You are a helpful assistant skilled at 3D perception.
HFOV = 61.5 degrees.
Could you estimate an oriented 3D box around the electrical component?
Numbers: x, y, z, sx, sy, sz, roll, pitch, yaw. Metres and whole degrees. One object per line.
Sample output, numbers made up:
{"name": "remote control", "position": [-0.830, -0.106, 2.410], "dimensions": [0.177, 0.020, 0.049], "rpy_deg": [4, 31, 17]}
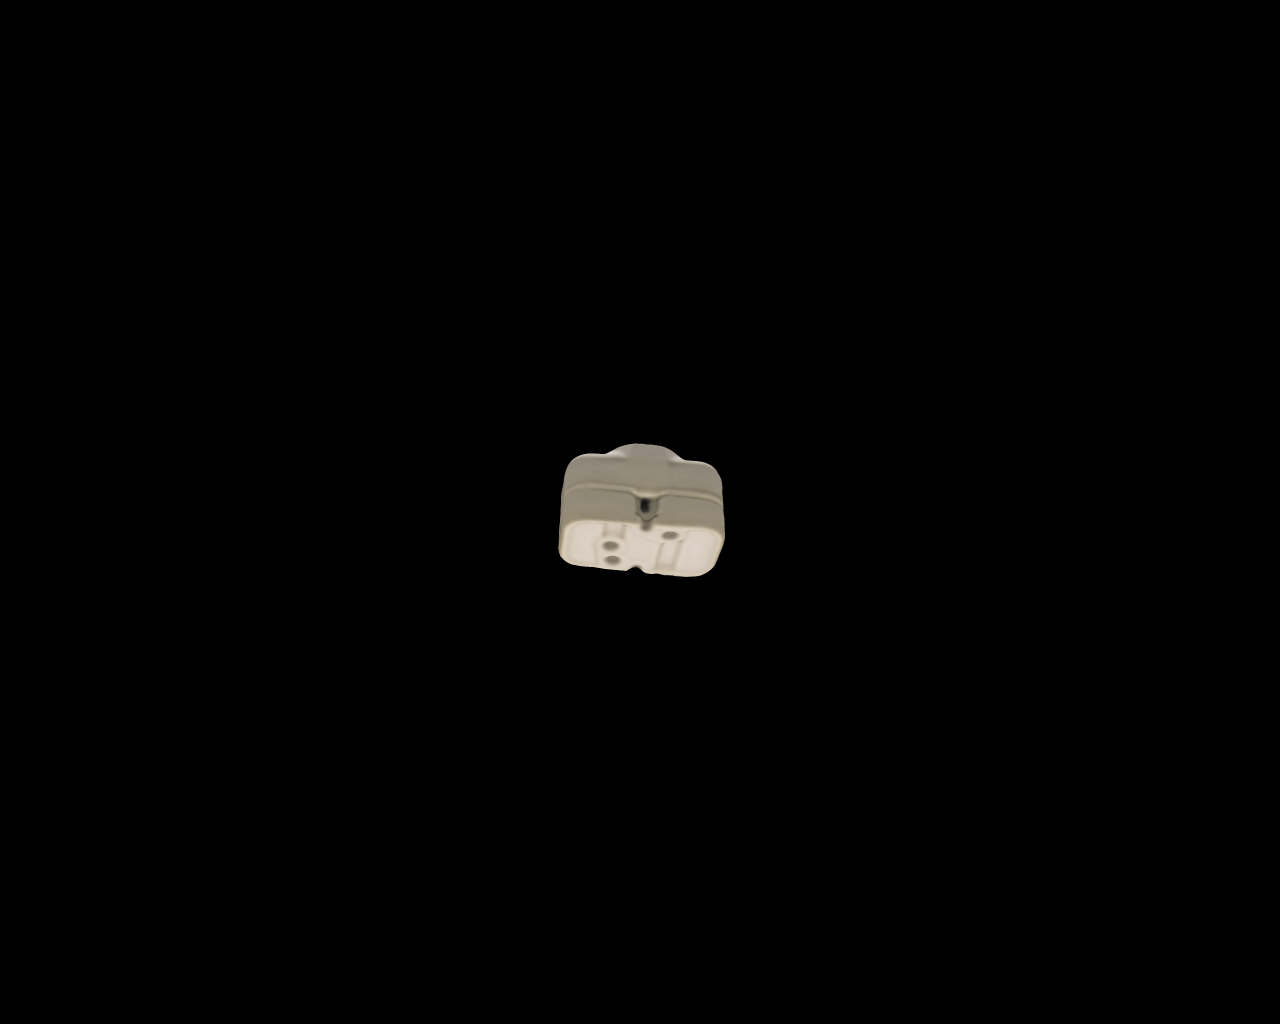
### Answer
{"name": "electrical component", "position": [0.001, -0.003, 0.650], "dimensions": [0.095, 0.059, 0.053], "rpy_deg": [5, -36, -7]}
